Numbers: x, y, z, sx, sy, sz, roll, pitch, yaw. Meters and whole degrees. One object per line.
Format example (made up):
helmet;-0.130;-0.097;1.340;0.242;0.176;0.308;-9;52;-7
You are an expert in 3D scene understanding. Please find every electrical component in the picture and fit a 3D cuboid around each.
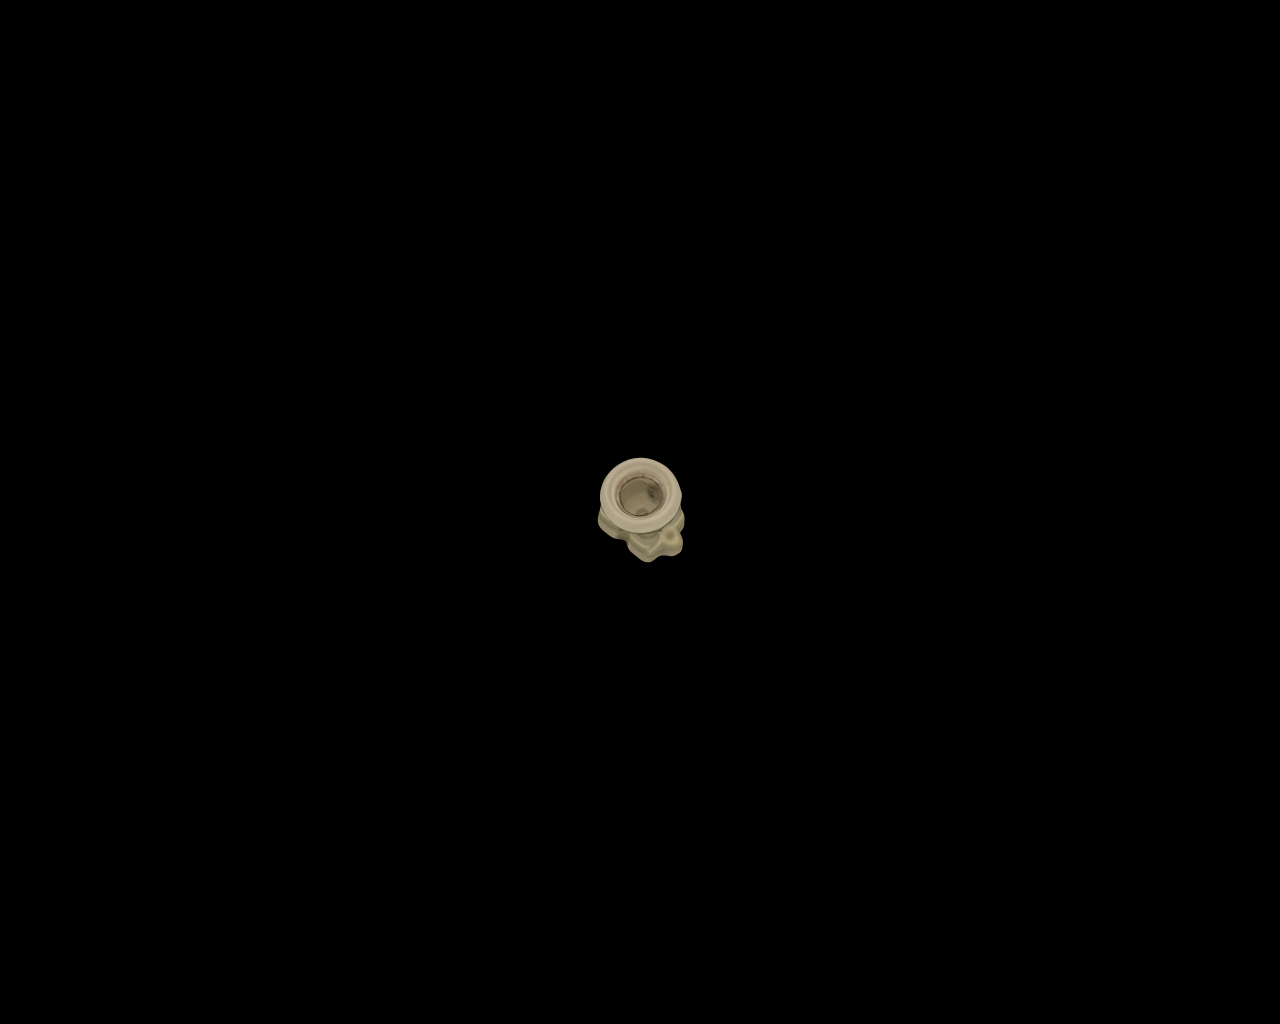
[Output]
electrical component;0.001;-0.003;0.650;0.066;0.048;0.055;37;-19;15
